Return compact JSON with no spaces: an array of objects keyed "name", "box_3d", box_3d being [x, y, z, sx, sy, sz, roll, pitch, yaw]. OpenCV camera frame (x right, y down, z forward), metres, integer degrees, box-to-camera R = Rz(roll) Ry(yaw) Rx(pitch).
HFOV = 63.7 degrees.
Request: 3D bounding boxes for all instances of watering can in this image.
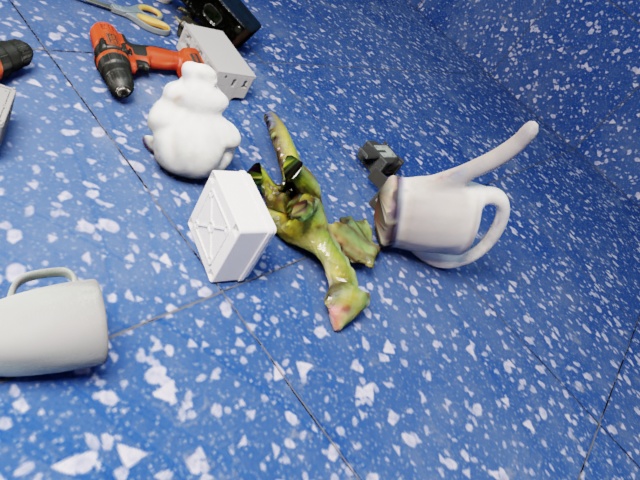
[{"name":"watering can","box_3d":[0.207,-0.066,0.850,0.224,0.339,0.106,5,49,1]}]

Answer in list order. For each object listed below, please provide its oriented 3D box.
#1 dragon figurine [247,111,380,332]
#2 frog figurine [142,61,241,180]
[{"name":"dragon figurine","box_3d":[0.003,-0.042,0.843,0.240,0.121,0.421,35,33,-33]},{"name":"frog figurine","box_3d":[-0.178,-0.170,0.753,0.137,0.156,0.126,20,40,-23]}]
